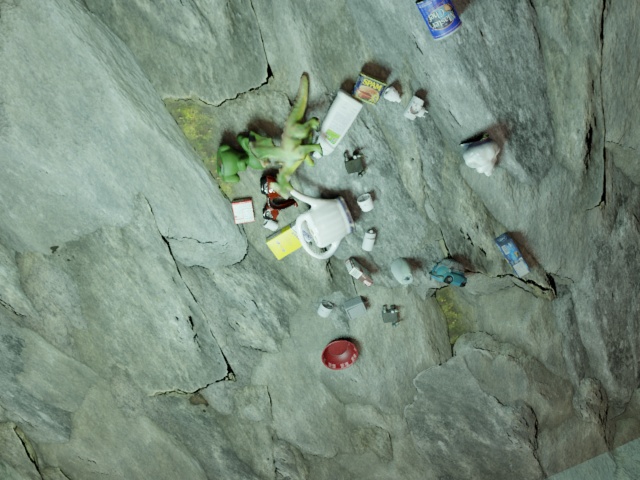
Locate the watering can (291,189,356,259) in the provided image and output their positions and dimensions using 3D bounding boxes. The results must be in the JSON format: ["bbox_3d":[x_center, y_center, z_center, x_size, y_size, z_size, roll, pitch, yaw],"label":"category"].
[{"bbox_3d":[0.006,-0.096,1.912,0.226,0.105,0.342,-26,113,-14],"label":"watering can"}]

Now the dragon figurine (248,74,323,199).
[{"bbox_3d":[-0.126,-0.347,1.769,0.244,0.123,0.407,-12,99,-16],"label":"dragon figurine"}]

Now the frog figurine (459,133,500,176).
[{"bbox_3d":[0.608,-0.305,1.921,0.138,0.123,0.158,-29,106,-15],"label":"frog figurine"}]
